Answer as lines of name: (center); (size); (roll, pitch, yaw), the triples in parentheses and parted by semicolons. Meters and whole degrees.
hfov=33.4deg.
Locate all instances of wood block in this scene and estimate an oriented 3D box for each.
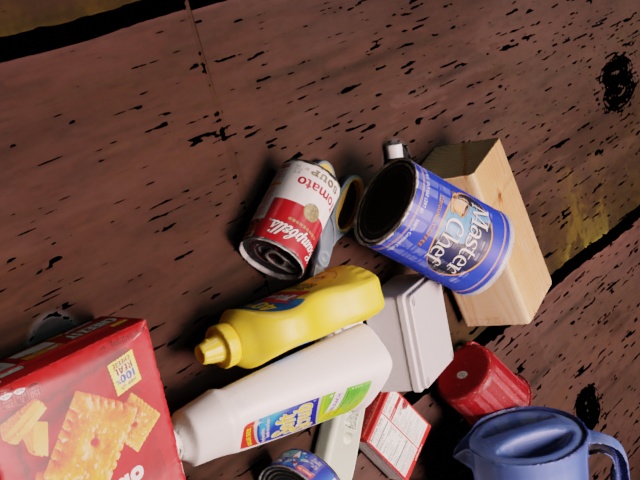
wood block: (0.193, -0.007, 1.271); (0.090, 0.090, 0.206); (-49, 124, -45)

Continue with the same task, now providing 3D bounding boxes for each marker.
marker: (0.092, -0.049, 1.219); (0.020, 0.020, 0.121); (-16, 100, -47)

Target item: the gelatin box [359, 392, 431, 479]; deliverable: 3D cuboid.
gelatin box: (0.078, 0.214, 1.185); (0.089, 0.030, 0.073); (48, 56, -32)

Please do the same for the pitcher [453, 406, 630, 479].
pitcher: (0.255, 0.320, 1.204); (0.144, 0.149, 0.243); (-21, 111, -31)

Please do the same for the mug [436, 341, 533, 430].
mug: (0.192, 0.170, 1.280); (0.081, 0.093, 0.117); (43, 32, -32)

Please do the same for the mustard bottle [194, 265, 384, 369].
mustard bottle: (-0.037, 0.077, 1.010); (0.191, 0.096, 0.058); (-21, 102, -37)

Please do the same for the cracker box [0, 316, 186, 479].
cracker box: (-0.193, 0.188, 0.853); (0.163, 0.072, 0.214); (-24, 107, -45)

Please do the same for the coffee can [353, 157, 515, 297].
coffee can: (0.122, -0.013, 1.138); (0.140, 0.103, 0.102); (27, 68, -27)

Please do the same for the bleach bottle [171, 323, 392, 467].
bleach bottle: (-0.051, 0.157, 1.006); (0.250, 0.103, 0.068); (-18, 62, -36)

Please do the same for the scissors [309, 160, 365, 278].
scissors: (-0.007, 0.001, 1.110); (0.096, 0.016, 0.201); (49, 55, -33)

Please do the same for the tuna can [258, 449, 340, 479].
tuna can: (-0.017, 0.246, 1.037); (0.033, 0.086, 0.086); (-37, 115, -44)

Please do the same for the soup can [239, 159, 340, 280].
soup can: (-0.028, -0.021, 1.048); (0.068, 0.069, 0.102); (48, 55, -36)
